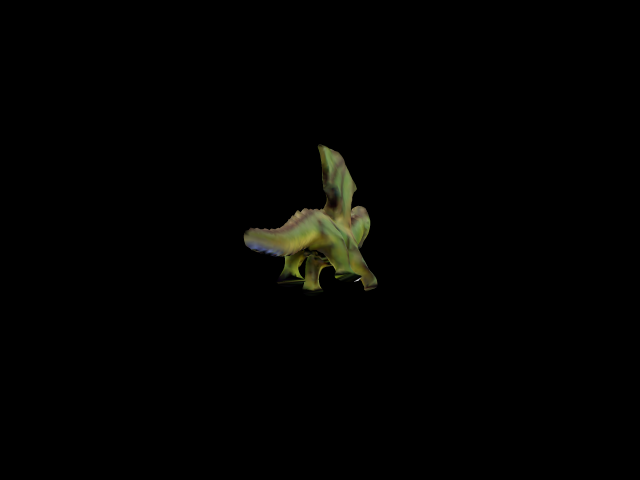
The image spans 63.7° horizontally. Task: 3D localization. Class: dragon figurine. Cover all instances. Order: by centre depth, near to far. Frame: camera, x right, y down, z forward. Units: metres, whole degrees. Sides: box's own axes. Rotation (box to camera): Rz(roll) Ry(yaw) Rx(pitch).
[{"bbox_3d":[0.003,-0.043,0.850,0.122,0.247,0.405,-9,-22,22],"label":"dragon figurine"}]
